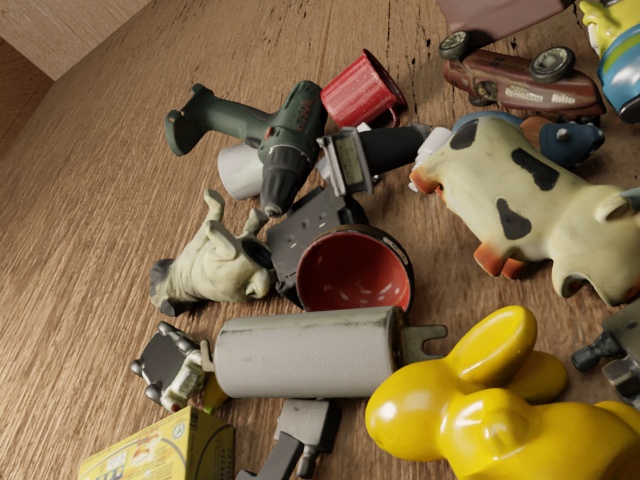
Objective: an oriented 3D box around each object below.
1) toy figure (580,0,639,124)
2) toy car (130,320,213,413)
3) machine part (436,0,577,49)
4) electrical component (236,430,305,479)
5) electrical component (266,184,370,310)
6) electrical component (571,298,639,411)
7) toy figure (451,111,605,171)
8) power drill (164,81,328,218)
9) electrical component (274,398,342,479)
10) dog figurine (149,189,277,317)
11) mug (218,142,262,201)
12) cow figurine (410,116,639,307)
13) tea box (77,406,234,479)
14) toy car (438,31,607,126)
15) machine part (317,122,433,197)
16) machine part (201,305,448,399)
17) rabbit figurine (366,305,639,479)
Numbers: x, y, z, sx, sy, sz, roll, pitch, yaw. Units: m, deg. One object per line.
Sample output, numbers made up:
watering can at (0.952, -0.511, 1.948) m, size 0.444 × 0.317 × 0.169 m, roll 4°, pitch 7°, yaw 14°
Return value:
toy figure at (0.289, -0.164, 0.469) m, size 0.089 × 0.082 × 0.180 m, roll -14°, pitch 44°, yaw 27°
toy car at (-0.173, 0.146, 0.632) m, size 0.073 × 0.056 × 0.202 m, roll -58°, pitch 24°, yaw -14°
machine part at (0.240, -0.306, 0.584) m, size 0.201 × 0.087 × 0.201 m, roll -44°, pitch 17°, yaw -21°
electrical component at (-0.041, 0.226, 0.454) m, size 0.075 × 0.047 × 0.119 m, roll 5°, pitch 62°, yaw 46°
electrical component at (-0.001, -0.002, 0.623) m, size 0.115 × 0.058 × 0.134 m, roll -34°, pitch 39°, yaw 13°
electrical component at (0.226, 0.072, 0.344) m, size 0.102 × 0.045 × 0.078 m, roll -38°, pitch 9°, yaw 7°
toy figure at (0.194, -0.092, 0.511) m, size 0.064 × 0.057 × 0.155 m, roll -32°, pitch 29°, yaw -19°
power drill at (-0.099, -0.136, 0.715) m, size 0.208 × 0.085 × 0.232 m, roll 11°, pitch 53°, yaw 21°
electrical component at (-0.014, 0.172, 0.502) m, size 0.063 × 0.021 × 0.094 m, roll -11°, pitch 50°, yaw 38°
dog figurine at (-0.142, 0.057, 0.691) m, size 0.190 × 0.121 × 0.172 m, roll -50°, pitch 31°, yaw 19°
mug at (-0.083, -0.118, 0.802) m, size 0.107 × 0.080 × 0.110 m, roll -13°, pitch 39°, yaw 18°
cow figurine at (0.177, -0.028, 0.431) m, size 0.127 × 0.085 × 0.195 m, roll -50°, pitch 54°, yaw 25°
tea box at (-0.171, 0.250, 0.545) m, size 0.170 × 0.068 × 0.098 m, roll -29°, pitch 41°, yaw 21°
toy car at (0.196, -0.159, 0.548) m, size 0.053 × 0.089 × 0.202 m, roll -44°, pitch 38°, yaw 0°
machine part at (0.067, -0.098, 0.609) m, size 0.139 × 0.084 × 0.039 m, roll -21°, pitch 1°, yaw -23°
machine part at (-0.006, 0.103, 0.483) m, size 0.243 × 0.079 × 0.079 m, roll -8°, pitch 49°, yaw 22°
rabbit figurine at (0.105, 0.122, 0.351) m, size 0.173 × 0.121 × 0.162 m, roll 11°, pitch 60°, yaw 51°
